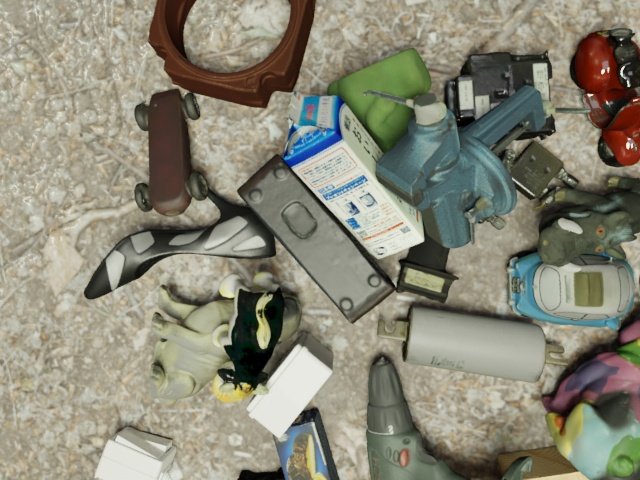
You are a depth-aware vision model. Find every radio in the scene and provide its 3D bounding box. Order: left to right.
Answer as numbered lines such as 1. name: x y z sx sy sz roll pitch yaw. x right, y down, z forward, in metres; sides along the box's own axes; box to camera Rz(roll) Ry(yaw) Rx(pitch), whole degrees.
1. radio: -0.001 -0.002 0.691 0.073 0.131 0.229 -43 85 4

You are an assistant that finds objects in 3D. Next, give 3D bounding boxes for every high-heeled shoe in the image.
1. high-heeled shoe: -0.183 0.034 0.726 0.249 0.086 0.145 -42 84 -4

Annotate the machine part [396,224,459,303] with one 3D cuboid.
1. machine part: 0.153 0.011 0.726 0.084 0.039 0.138 13 91 13

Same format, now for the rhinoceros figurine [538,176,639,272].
1. rhinoceros figurine: 0.341 -0.017 0.654 0.190 0.112 0.073 -17 119 -17

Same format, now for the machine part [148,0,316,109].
1. machine part: -0.118 -0.297 0.735 0.202 0.087 0.201 15 89 4

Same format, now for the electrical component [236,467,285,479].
1. electrical component: -0.071 0.374 0.724 0.075 0.048 0.119 -9 88 4

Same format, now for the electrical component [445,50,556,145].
1. electrical component: 0.236 -0.187 0.716 0.134 0.058 0.114 -1 86 5

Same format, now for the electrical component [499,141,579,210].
1. electrical component: 0.284 -0.086 0.714 0.078 0.045 0.102 -45 86 3

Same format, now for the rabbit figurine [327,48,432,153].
1. rabbit figurine: 0.088 -0.142 0.701 0.159 0.121 0.170 -22 102 7

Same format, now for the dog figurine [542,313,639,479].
1. dog figurine: 0.377 0.170 0.637 0.108 0.191 0.219 39 106 8

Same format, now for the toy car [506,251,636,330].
1. toy car: 0.326 0.056 0.678 0.162 0.103 0.109 2 87 3

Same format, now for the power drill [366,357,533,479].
1. power drill: 0.145 0.274 0.658 0.208 0.086 0.231 3 95 34

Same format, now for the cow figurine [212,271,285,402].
1. cow figurine: -0.082 0.127 0.624 0.068 0.098 0.167 4 104 -26

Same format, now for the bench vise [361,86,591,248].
1. bench vise: 0.180 -0.108 0.625 0.240 0.129 0.223 -38 125 -10

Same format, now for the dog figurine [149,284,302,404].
1. dog figurine: -0.125 0.145 0.721 0.191 0.121 0.172 5 122 -12

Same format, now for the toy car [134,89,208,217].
1. toy car: -0.204 -0.121 0.734 0.089 0.053 0.202 -14 61 5

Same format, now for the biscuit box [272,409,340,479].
1. biscuit box: -0.004 0.335 0.713 0.059 0.063 0.202 -17 86 5

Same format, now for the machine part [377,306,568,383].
1. machine part: 0.196 0.134 0.697 0.243 0.079 0.079 8 89 4

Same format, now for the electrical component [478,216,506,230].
1. electrical component: 0.222 -0.058 0.730 0.094 0.021 0.063 40 91 5

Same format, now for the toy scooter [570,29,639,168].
1. toy scooter: 0.377 -0.186 0.666 0.075 0.135 0.183 -12 86 5
